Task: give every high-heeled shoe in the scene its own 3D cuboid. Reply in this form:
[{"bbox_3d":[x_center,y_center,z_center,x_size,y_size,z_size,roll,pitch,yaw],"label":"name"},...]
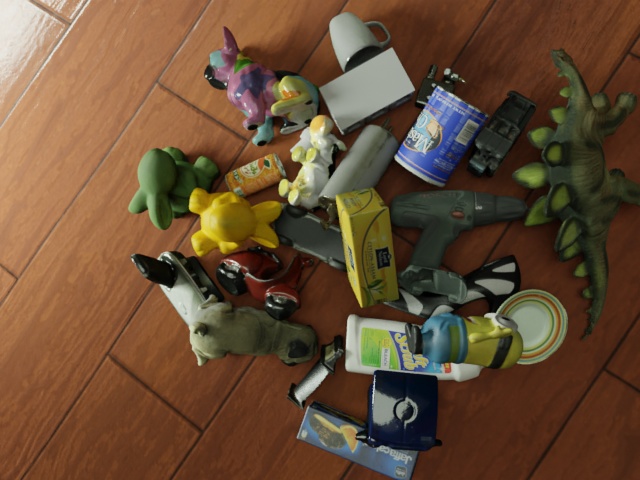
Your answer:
[{"bbox_3d":[0.214,0.068,0.920,0.249,0.086,0.145,15,87,4],"label":"high-heeled shoe"}]

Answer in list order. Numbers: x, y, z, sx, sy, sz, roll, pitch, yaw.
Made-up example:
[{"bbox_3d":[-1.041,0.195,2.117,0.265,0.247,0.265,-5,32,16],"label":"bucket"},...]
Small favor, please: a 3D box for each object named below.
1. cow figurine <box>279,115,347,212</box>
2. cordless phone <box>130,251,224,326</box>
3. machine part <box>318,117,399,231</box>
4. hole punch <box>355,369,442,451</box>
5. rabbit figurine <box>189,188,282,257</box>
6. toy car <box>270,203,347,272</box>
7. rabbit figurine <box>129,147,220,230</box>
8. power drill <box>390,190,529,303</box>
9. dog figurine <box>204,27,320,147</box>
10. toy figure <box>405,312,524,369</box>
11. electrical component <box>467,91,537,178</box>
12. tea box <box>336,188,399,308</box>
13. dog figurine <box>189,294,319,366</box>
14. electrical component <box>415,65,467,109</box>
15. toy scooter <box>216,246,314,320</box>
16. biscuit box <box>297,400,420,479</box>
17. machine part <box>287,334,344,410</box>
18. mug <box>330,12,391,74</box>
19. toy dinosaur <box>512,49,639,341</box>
[{"bbox_3d":[0.000,-0.135,0.973,0.068,0.098,0.167,31,99,49],"label":"cow figurine"},{"bbox_3d":[-0.256,0.081,0.948,0.089,0.184,0.146,-38,78,-1],"label":"cordless phone"},{"bbox_3d":[0.069,-0.117,0.952,0.079,0.079,0.243,28,72,12],"label":"machine part"},{"bbox_3d":[0.134,0.274,0.874,0.142,0.092,0.116,6,51,-1],"label":"hole punch"},{"bbox_3d":[-0.148,-0.024,0.930,0.162,0.173,0.121,7,89,-12],"label":"rabbit figurine"},{"bbox_3d":[-0.002,-0.003,0.982,0.202,0.056,0.073,24,94,13],"label":"toy car"},{"bbox_3d":[-0.288,-0.108,0.986,0.121,0.170,0.159,28,87,13],"label":"rabbit figurine"},{"bbox_3d":[0.223,-0.002,0.898,0.232,0.085,0.207,8,60,17],"label":"power drill"},{"bbox_3d":[-0.115,-0.306,1.018,0.192,0.108,0.219,-23,76,7],"label":"dog figurine"},{"bbox_3d":[0.228,0.160,0.850,0.180,0.082,0.089,-3,115,-5],"label":"toy figure"},{"bbox_3d":[0.305,-0.172,0.920,0.058,0.115,0.134,34,87,14],"label":"electrical component"},{"bbox_3d":[0.077,0.012,0.877,0.068,0.098,0.169,-12,115,-5],"label":"tea box"},{"bbox_3d":[-0.109,0.165,0.922,0.191,0.172,0.121,6,94,18],"label":"dog figurine"},{"bbox_3d":[0.218,-0.267,0.984,0.078,0.045,0.102,26,88,11],"label":"electrical component"},{"bbox_3d":[-0.090,0.060,0.972,0.184,0.075,0.135,26,54,28],"label":"toy scooter"},{"bbox_3d":[0.067,0.343,0.918,0.203,0.059,0.062,18,85,11],"label":"biscuit box"},{"bbox_3d":[-0.003,0.231,0.945,0.039,0.084,0.139,36,99,-12],"label":"machine part"},{"bbox_3d":[0.071,-0.378,1.009,0.109,0.080,0.107,-29,71,4],"label":"mug"},{"bbox_3d":[0.427,-0.074,0.869,0.199,0.105,0.470,-19,97,-7],"label":"toy dinosaur"}]
